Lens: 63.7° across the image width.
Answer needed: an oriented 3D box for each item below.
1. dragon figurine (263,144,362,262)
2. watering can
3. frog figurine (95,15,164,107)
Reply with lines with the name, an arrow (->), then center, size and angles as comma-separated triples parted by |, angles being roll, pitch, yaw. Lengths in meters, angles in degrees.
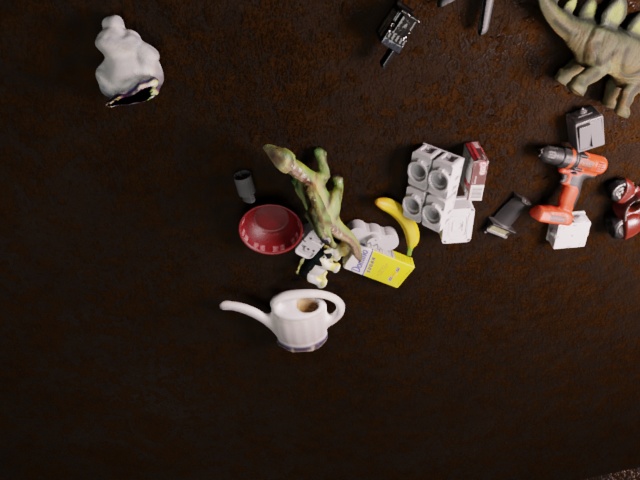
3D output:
dragon figurine -> 0.004, -0.058, 1.160 | 0.121, 0.248, 0.405 | -27, 112, 18
watering can -> -0.101, 0.227, 1.483 | 0.348, 0.106, 0.219 | -4, 130, 0
frog figurine -> -0.391, -0.357, 1.030 | 0.136, 0.124, 0.159 | -22, 90, 24
